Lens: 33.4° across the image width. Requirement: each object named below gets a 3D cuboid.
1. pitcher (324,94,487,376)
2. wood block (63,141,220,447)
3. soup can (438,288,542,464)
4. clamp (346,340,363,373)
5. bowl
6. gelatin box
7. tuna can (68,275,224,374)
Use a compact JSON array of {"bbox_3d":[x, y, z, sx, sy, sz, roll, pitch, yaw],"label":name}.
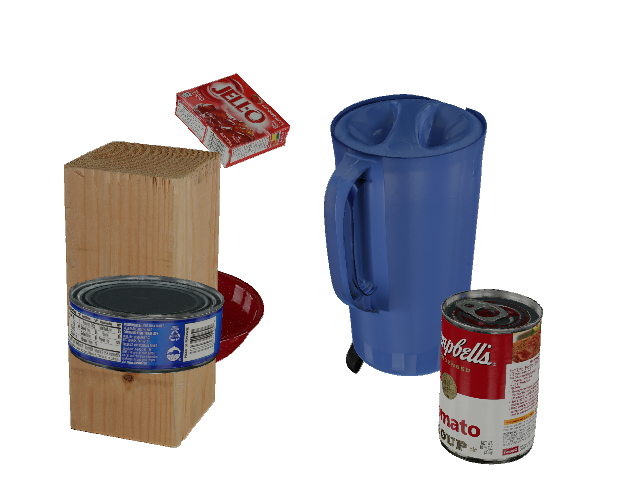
[{"bbox_3d":[0.073,0.003,0.960,0.149,0.243,0.145,-6,30,-5],"label":"pitcher"},{"bbox_3d":[-0.133,0.038,0.804,0.091,0.206,0.090,8,19,12],"label":"wood block"},{"bbox_3d":[0.116,0.093,0.734,0.068,0.102,0.068,-1,20,0],"label":"soup can"},{"bbox_3d":[0.088,0.078,1.185,0.120,0.171,0.039,5,-43,-4],"label":"clamp"},{"bbox_3d":[-0.141,0.086,1.109,0.162,0.055,0.162,5,26,-3],"label":"bowl"},{"bbox_3d":[-0.085,-0.117,1.022,0.073,0.030,0.089,-25,59,-34],"label":"gelatin box"},{"bbox_3d":[-0.097,0.046,0.596,0.086,0.034,0.086,5,12,-1],"label":"tuna can"}]
